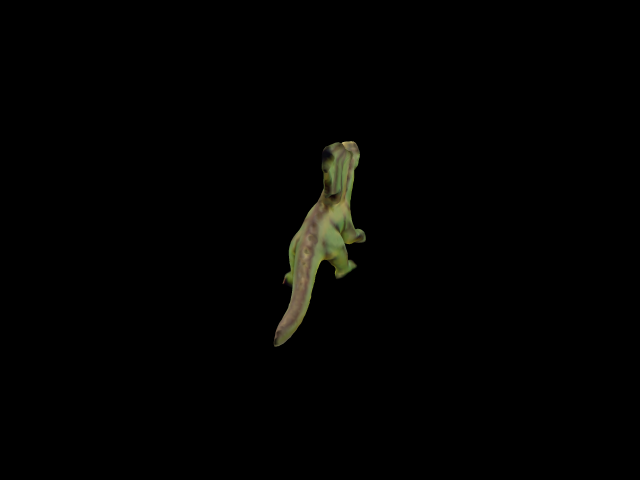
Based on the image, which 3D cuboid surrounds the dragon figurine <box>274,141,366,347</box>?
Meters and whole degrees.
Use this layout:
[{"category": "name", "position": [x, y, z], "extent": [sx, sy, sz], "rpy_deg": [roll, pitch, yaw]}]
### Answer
[{"category": "dragon figurine", "position": [0.003, -0.043, 0.850], "extent": [0.122, 0.237, 0.419], "rpy_deg": [8, 33, 12]}]
